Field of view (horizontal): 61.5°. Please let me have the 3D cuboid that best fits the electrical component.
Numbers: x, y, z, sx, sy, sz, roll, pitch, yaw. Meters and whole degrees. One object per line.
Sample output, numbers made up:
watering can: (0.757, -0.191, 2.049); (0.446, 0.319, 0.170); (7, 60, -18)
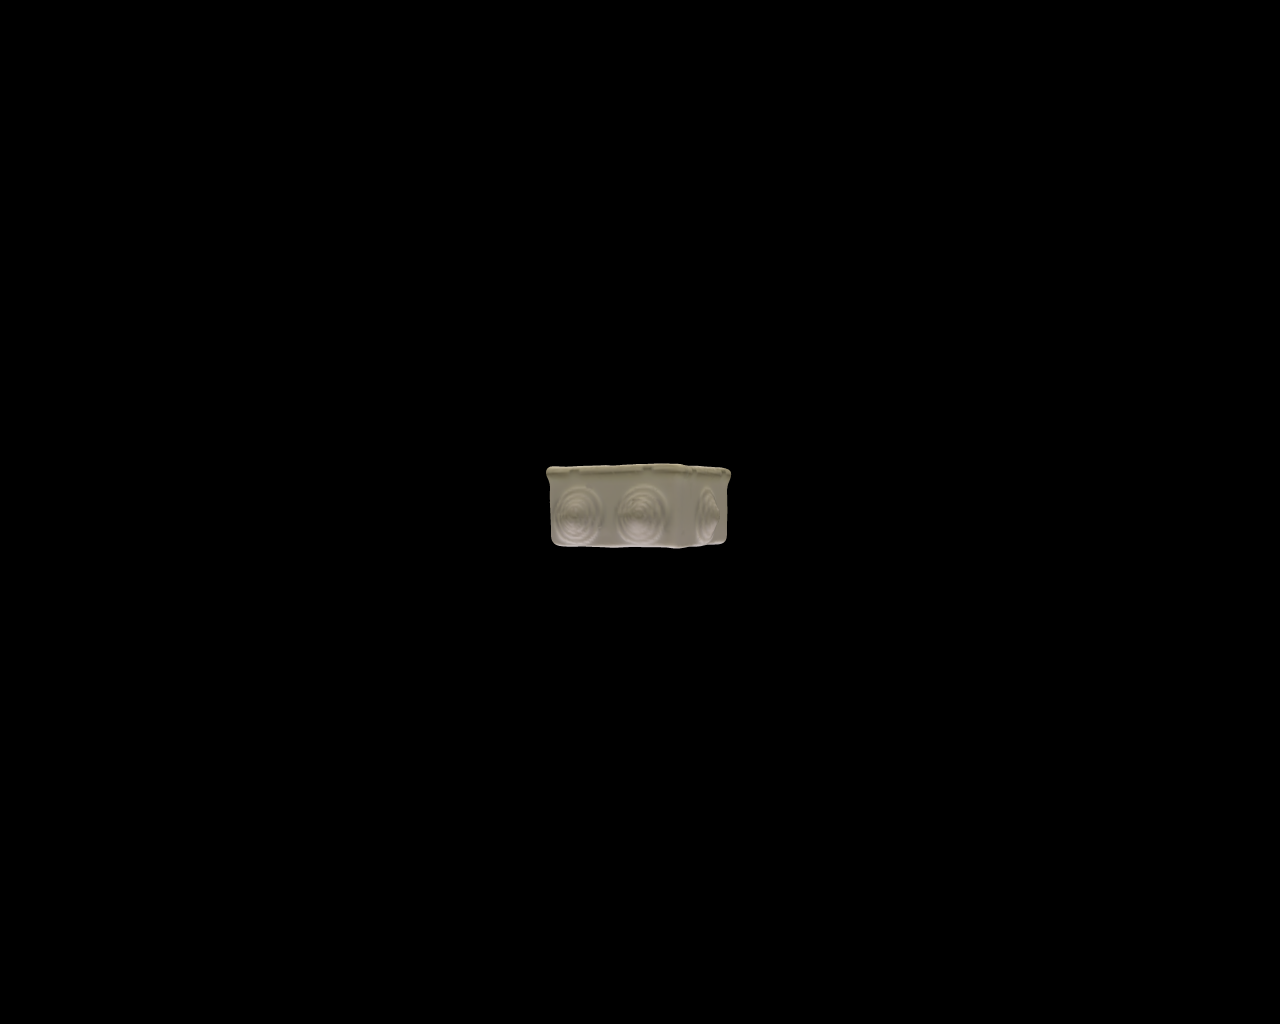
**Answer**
electrical component: (0.001, -0.003, 0.650); (0.100, 0.048, 0.100); (0, 0, 25)
